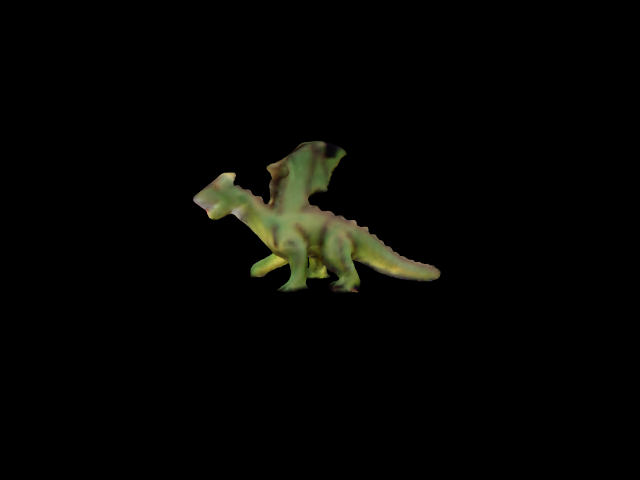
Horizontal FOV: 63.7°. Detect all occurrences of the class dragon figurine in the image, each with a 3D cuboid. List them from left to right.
[{"bbox_3d":[0.003,-0.043,0.850,0.410,0.242,0.122,-1,4,-11],"label":"dragon figurine"}]
